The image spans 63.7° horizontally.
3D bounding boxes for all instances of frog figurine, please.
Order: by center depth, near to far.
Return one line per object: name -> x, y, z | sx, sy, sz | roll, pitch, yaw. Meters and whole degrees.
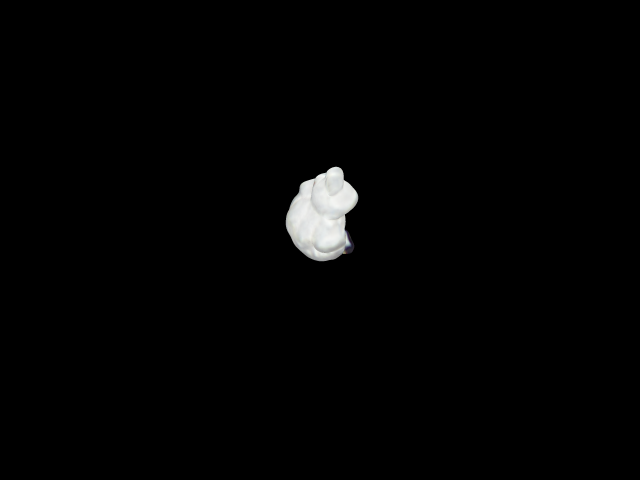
frog figurine -> 0.003, -0.043, 0.850 | 0.123, 0.140, 0.156 | -8, -22, -3
